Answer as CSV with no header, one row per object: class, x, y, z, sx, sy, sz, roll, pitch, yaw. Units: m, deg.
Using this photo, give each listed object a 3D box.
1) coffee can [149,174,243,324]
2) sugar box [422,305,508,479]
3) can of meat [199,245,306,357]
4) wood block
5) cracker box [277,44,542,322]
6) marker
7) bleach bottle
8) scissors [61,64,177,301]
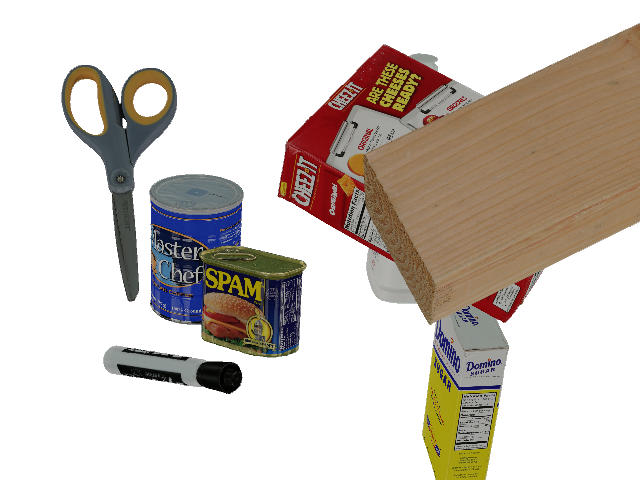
coffee can,-0.140,0.009,1.197,0.103,0.140,0.103,3,25,-2
sugar box,0.126,0.138,0.959,0.048,0.176,0.093,-4,32,-7
can of meat,-0.065,0.057,0.996,0.102,0.084,0.057,13,17,34
wood block,0.137,-0.042,0.641,0.206,0.091,0.090,-26,-19,-5
cracker box,0.098,-0.050,0.862,0.214,0.072,0.164,29,49,14
marker,-0.093,0.081,0.670,0.121,0.020,0.020,2,1,43
bleach bottle,0.094,-0.066,1.111,0.068,0.251,0.102,1,26,-8
scissors,-0.133,-0.055,0.797,0.096,0.202,0.016,-21,-24,-14
